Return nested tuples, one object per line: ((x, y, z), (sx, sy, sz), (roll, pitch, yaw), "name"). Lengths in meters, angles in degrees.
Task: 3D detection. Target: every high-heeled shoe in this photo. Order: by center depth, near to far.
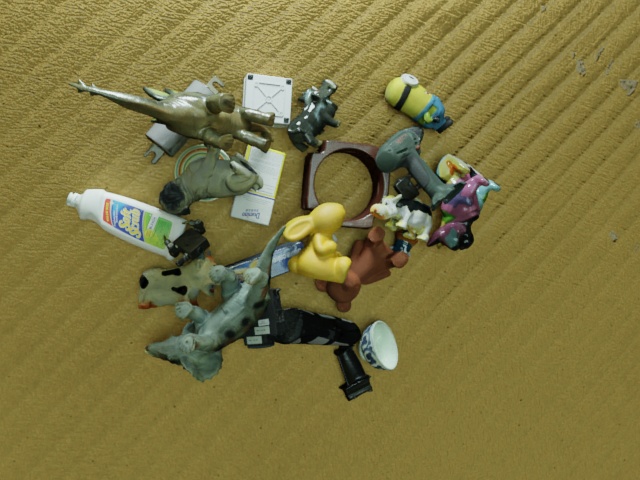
((-0.027, 0.216, 1.301), (0.249, 0.145, 0.086), (4, 77, 15), "high-heeled shoe")

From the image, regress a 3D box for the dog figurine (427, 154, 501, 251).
((0.329, -0.081, 1.341), (0.192, 0.108, 0.219), (42, 107, 29), "dog figurine")

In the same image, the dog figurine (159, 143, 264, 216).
((-0.242, -0.110, 1.187), (0.172, 0.121, 0.190), (38, 103, -1), "dog figurine")

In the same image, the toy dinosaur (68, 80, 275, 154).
((-0.243, -0.243, 1.056), (0.199, 0.471, 0.105), (18, 97, 28), "toy dinosaur")

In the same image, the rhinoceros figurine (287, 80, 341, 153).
((-0.014, -0.293, 1.257), (0.112, 0.073, 0.190), (45, 62, -25), "rhinoceros figurine")

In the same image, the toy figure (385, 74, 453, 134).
((0.243, -0.331, 1.326), (0.180, 0.082, 0.089), (40, 83, -14), "toy figure")

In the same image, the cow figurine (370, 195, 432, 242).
((0.194, -0.066, 1.251), (0.167, 0.068, 0.098), (27, 80, -34), "cow figurine")

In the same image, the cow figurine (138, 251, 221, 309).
((-0.303, 0.090, 1.189), (0.195, 0.085, 0.127), (-3, 89, 7), "cow figurine")

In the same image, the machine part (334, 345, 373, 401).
((0.078, 0.324, 1.327), (0.084, 0.039, 0.138), (-19, 97, -8), "machine part")

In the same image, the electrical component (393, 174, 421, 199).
((0.216, -0.128, 1.354), (0.094, 0.021, 0.063), (-41, 100, -8), "electrical component")

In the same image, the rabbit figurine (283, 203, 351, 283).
((-0.002, -0.004, 1.203), (0.162, 0.122, 0.173), (15, 100, -3), "rabbit figurine")

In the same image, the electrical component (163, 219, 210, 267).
((-0.285, 0.002, 1.152), (0.102, 0.078, 0.045), (-39, 140, -21), "electrical component")

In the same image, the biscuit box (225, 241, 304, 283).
((-0.130, 0.061, 1.257), (0.203, 0.063, 0.059), (-21, 98, -12), "biscuit box")

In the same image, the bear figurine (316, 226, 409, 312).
((0.094, 0.074, 1.281), (0.196, 0.132, 0.120), (-41, 90, -15), "bear figurine")

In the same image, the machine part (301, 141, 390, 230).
((0.060, -0.130, 1.285), (0.201, 0.087, 0.200), (4, 91, -15), "machine part")

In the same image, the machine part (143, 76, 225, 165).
((-0.305, -0.270, 1.198), (0.079, 0.079, 0.243), (40, 83, -12), "machine part")

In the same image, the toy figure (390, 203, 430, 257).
((0.226, -0.021, 1.342), (0.057, 0.064, 0.154), (25, 91, -51), "toy figure")

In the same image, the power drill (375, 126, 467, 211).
((0.244, -0.176, 1.259), (0.207, 0.086, 0.232), (52, 42, 8), "power drill")

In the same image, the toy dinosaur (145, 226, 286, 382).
((-0.188, 0.153, 1.147), (0.405, 0.192, 0.131), (-39, 62, -5), "toy dinosaur")

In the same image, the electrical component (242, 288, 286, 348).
((-0.142, 0.180, 1.230), (0.115, 0.058, 0.134), (-6, 85, 20), "electrical component")
